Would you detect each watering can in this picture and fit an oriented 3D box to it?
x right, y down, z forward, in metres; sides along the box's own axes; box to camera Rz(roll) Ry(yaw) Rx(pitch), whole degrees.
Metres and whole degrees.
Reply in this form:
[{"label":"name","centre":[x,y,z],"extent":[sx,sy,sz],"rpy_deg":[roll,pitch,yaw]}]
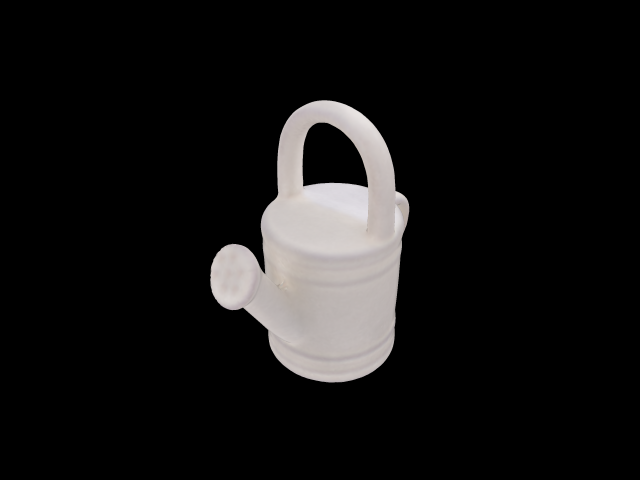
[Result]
[{"label":"watering can","centre":[0.005,0.002,0.399],"extent":[0.100,0.194,0.173],"rpy_deg":[12,36,18]}]
